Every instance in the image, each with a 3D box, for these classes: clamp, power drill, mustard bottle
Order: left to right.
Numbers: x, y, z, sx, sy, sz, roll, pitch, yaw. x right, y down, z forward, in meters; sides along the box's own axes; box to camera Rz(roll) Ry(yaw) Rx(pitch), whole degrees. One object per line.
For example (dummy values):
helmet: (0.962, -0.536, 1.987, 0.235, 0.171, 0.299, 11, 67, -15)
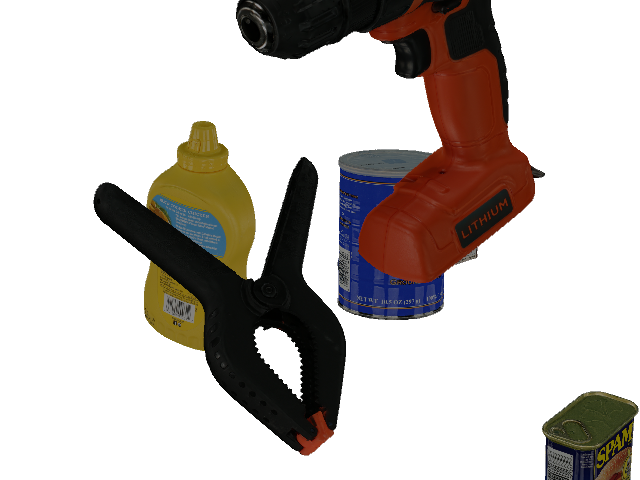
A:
mustard bottle: (-0.100, -0.006, 0.882, 0.096, 0.192, 0.058, 20, 30, 27)
clamp: (-0.050, 0.037, 0.684, 0.164, 0.210, 0.036, -4, -29, -28)
power drill: (0.046, -0.075, 0.514, 0.184, 0.187, 0.057, -34, 43, -30)

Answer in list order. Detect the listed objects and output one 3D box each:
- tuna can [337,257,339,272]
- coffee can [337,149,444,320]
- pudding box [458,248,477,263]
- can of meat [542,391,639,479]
tuna can: (0.062, 0.035, 1.223, 0.086, 0.086, 0.033, 0, 39, 47)
coffee can: (0.067, -0.008, 1.002, 0.103, 0.140, 0.103, 0, 15, 0)
pudding box: (0.165, 0.009, 1.595, 0.113, 0.039, 0.090, -18, 28, -21)
can of meat: (0.248, 0.200, 0.984, 0.058, 0.084, 0.101, 14, 26, 39)
